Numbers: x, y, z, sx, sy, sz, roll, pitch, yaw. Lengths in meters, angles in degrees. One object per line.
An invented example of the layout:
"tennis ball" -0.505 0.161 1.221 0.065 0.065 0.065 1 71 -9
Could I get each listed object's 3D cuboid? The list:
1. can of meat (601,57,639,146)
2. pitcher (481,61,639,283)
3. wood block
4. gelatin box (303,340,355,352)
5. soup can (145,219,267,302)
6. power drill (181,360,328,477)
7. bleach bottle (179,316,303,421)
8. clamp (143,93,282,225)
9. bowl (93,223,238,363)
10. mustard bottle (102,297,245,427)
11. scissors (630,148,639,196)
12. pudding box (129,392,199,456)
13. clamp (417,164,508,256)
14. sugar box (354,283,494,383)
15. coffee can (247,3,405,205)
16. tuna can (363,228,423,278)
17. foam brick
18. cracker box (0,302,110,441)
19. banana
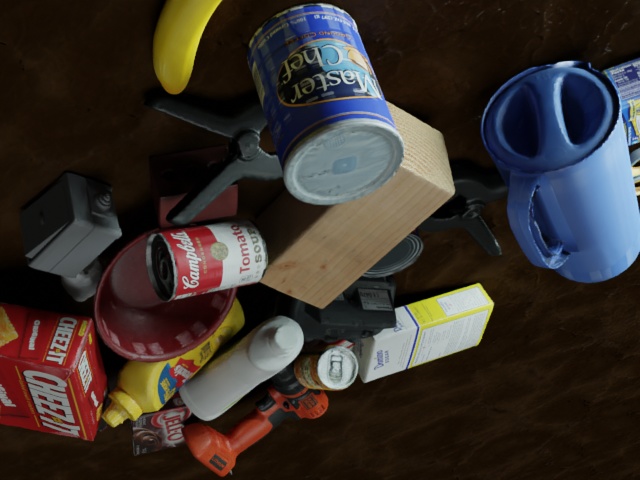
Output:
"can of meat" 0.336 -0.146 1.099 0.084 0.057 0.102 -19 147 5
"pitcher" 0.255 -0.049 1.095 0.149 0.145 0.242 -29 139 6
"wood block" 0.029 -0.032 1.073 0.090 0.091 0.206 26 129 -28
"gelatin box" 0.031 0.143 1.407 0.073 0.030 0.089 -32 145 24
"soup can" -0.111 0.019 1.049 0.102 0.068 0.069 -11 148 -30
"power drill" -0.088 0.228 1.419 0.187 0.057 0.184 -33 144 -1
"bleach bottle" -0.084 0.142 1.221 0.102 0.068 0.251 -39 180 -27
"clamp" -0.078 -0.096 0.972 0.171 0.039 0.120 -24 117 -18
"bowl" -0.167 0.045 1.109 0.161 0.055 0.162 -16 124 -26
"mustard bottle" -0.167 0.133 1.186 0.191 0.058 0.096 -45 160 -22
"scissors" 0.326 -0.065 1.251 0.201 0.016 0.096 -15 146 -5
"pudding box" -0.209 0.241 1.429 0.090 0.039 0.114 -9 147 -15
"clamp" 0.165 -0.037 1.195 0.209 0.036 0.165 -2 140 -26
"sugar box" 0.131 0.119 1.377 0.176 0.048 0.093 -13 140 -21
"coffee can" 0.003 -0.115 0.906 0.102 0.140 0.103 -12 147 -8
"tuna can" 0.072 0.005 1.217 0.086 0.034 0.086 -12 147 -8
"foam brick" -0.122 -0.051 1.025 0.078 0.053 0.051 -11 147 -13
"cracker box" -0.338 0.131 1.106 0.214 0.072 0.164 10 145 4
"banana" -0.090 -0.187 0.851 0.069 0.037 0.198 13 136 -39
